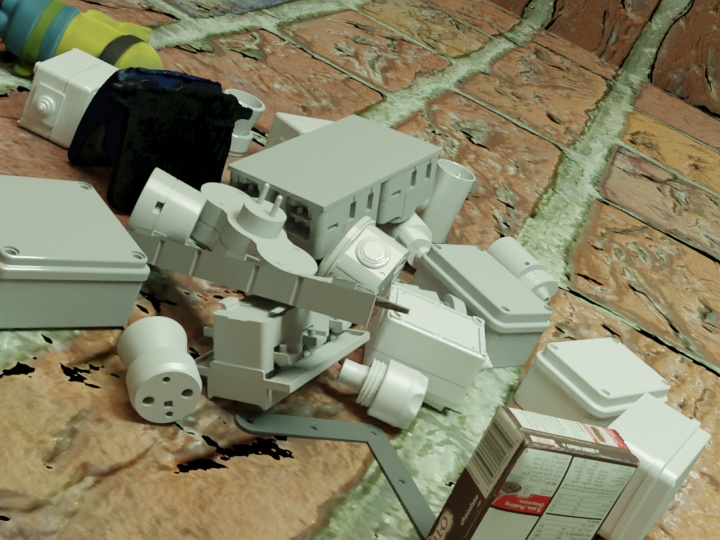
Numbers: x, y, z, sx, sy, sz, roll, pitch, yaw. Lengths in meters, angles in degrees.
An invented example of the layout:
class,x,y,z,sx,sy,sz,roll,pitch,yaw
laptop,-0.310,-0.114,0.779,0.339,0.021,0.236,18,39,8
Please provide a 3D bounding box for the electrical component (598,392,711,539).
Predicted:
class,x,y,z,sx,sy,sz,roll,pitch,yaw
electrical component,0.204,0.147,0.788,0.057,0.078,0.113,33,24,22

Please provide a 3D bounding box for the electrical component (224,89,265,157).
class,x,y,z,sx,sy,sz,roll,pitch,yaw
electrical component,-0.127,-0.149,1.093,0.045,0.055,0.045,22,24,-10

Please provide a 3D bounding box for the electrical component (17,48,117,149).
class,x,y,z,sx,sy,sz,roll,pitch,yaw
electrical component,-0.255,-0.150,0.957,0.061,0.061,0.096,26,24,0

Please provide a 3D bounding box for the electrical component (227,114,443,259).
class,x,y,z,sx,sy,sz,roll,pitch,yaw
electrical component,-0.022,-0.077,0.986,0.105,0.060,0.186,25,34,27

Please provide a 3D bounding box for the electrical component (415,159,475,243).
class,x,y,z,sx,sy,sz,roll,pitch,yaw
electrical component,0.068,-0.075,1.108,0.079,0.077,0.043,15,26,-22

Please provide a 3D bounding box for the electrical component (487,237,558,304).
class,x,y,z,sx,sy,sz,roll,pitch,yaw
electrical component,0.163,0.007,1.077,0.043,0.043,0.081,6,31,-38

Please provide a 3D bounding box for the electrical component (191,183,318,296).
class,x,y,z,sx,sy,sz,roll,pitch,yaw
electrical component,-0.084,-0.034,0.875,0.052,0.073,0.138,-1,35,-46

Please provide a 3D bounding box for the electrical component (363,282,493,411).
class,x,y,z,sx,sy,sz,roll,pitch,yaw
electrical component,0.054,0.064,0.828,0.096,0.061,0.061,23,24,-6

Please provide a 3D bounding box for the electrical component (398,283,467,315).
class,x,y,z,sx,sy,sz,roll,pitch,yaw
electrical component,0.056,0.041,0.897,0.055,0.048,0.066,10,27,-16

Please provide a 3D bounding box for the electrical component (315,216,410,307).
class,x,y,z,sx,sy,sz,roll,pitch,yaw
electrical component,0.000,0.000,0.884,0.051,0.080,0.080,36,25,8

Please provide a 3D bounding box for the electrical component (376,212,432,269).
class,x,y,z,sx,sy,sz,roll,pitch,yaw
electrical component,0.046,-0.031,1.037,0.043,0.043,0.081,8,29,-35

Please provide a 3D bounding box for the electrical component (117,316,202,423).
class,x,y,z,sx,sy,sz,roll,pitch,yaw
electrical component,-0.125,0.062,0.672,0.045,0.045,0.055,12,28,-29

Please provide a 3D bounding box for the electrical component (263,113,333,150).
class,x,y,z,sx,sy,sz,roll,pitch,yaw
electrical component,-0.047,-0.120,1.100,0.096,0.061,0.061,2,27,-42

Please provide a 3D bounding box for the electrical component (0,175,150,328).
class,x,y,z,sx,sy,sz,roll,pitch,yaw
electrical component,-0.215,-0.013,0.722,0.109,0.056,0.108,2,33,-43

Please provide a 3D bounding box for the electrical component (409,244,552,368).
class,x,y,z,sx,sy,sz,roll,pitch,yaw
electrical component,0.105,0.030,0.954,0.078,0.057,0.113,1,34,-44

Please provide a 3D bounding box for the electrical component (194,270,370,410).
class,x,y,z,sx,sy,sz,roll,pitch,yaw
electrical component,-0.054,0.044,0.744,0.079,0.063,0.121,8,16,24

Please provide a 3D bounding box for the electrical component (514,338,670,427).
class,x,y,z,sx,sy,sz,roll,pitch,yaw
electrical component,0.195,0.102,0.896,0.113,0.057,0.078,0,35,-45

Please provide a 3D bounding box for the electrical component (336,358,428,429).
class,x,y,z,sx,sy,sz,roll,pitch,yaw
electrical component,0.014,0.084,0.769,0.062,0.043,0.043,24,24,-1

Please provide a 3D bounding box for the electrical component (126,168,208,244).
class,x,y,z,sx,sy,sz,roll,pitch,yaw
electrical component,-0.153,-0.047,0.858,0.047,0.055,0.055,26,23,-8
